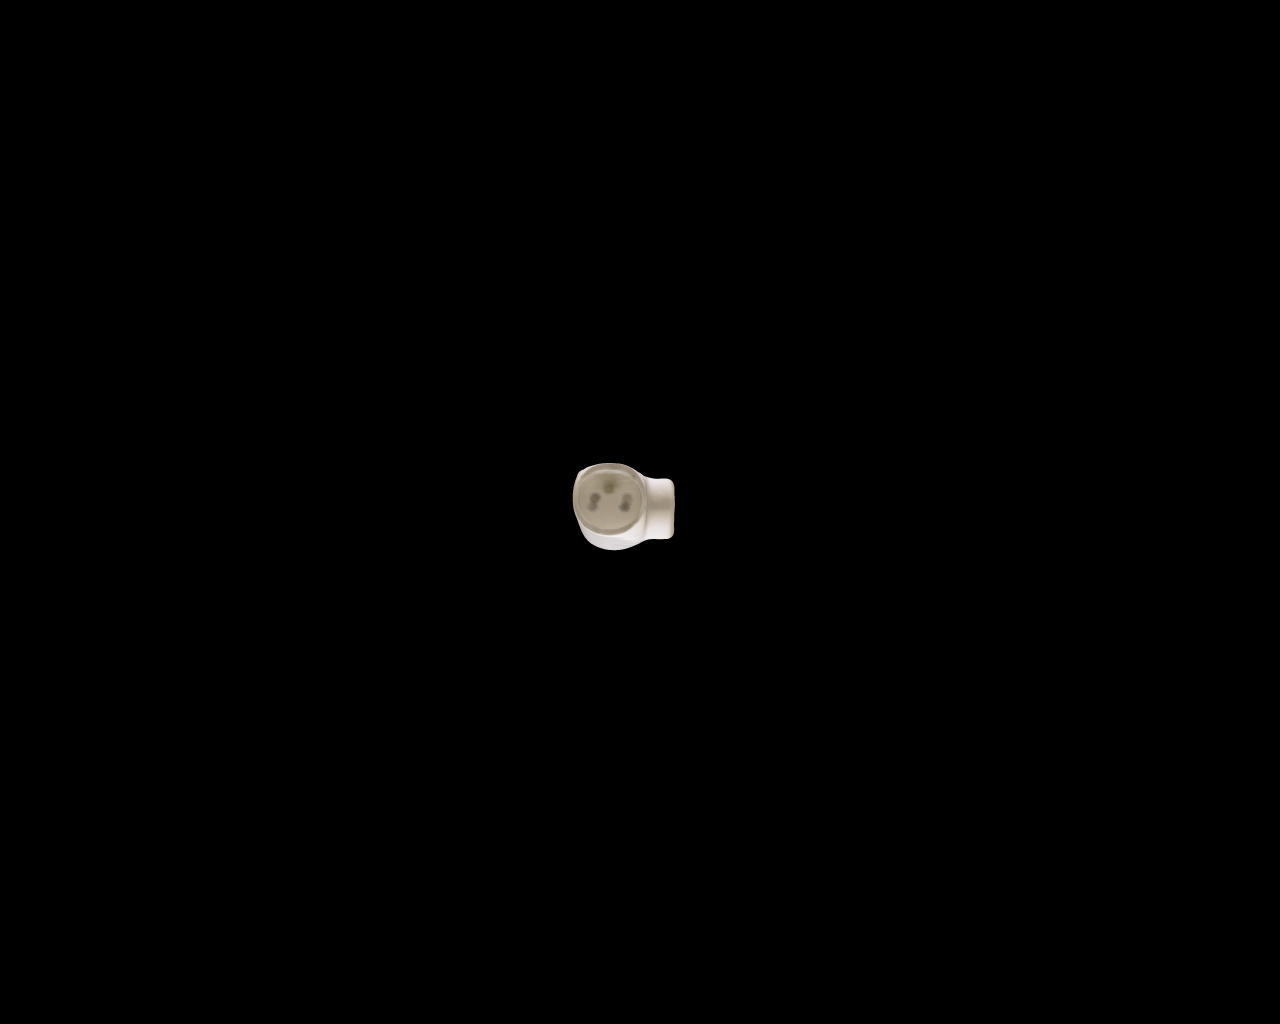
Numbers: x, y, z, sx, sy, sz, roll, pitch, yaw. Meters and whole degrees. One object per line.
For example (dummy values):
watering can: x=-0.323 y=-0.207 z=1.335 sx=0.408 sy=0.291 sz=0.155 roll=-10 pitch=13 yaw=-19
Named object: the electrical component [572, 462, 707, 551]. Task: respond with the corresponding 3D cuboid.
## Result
electrical component: x=0.001 y=-0.003 z=0.650 sx=0.079 sy=0.044 sz=0.077 roll=0 pitch=-9 yaw=0
